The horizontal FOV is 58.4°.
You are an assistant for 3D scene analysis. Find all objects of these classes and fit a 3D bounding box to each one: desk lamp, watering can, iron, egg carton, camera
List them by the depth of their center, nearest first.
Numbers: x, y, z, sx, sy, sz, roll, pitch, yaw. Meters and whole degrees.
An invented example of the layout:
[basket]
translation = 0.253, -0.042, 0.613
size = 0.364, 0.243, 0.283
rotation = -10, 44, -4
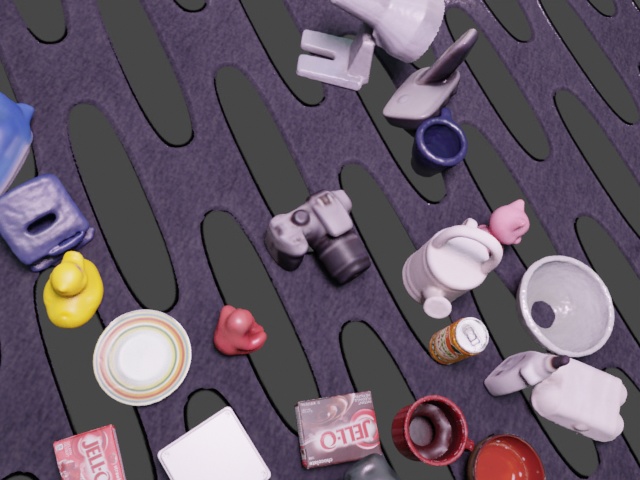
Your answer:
[iron]
translation = -0.500, -0.114, 0.782
size = 0.119, 0.141, 0.258
rotation = 17, 67, -6
[watering can]
translation = 0.202, 0.039, 0.861
size = 0.101, 0.194, 0.173
rotation = 10, 68, -9
[camera]
translation = 0.008, 0.003, 0.880
size = 0.143, 0.100, 0.137
rotation = -29, 78, -21
[egg carton]
translation = 0.404, 0.247, 0.898
size = 0.150, 0.069, 0.107
rotation = 22, 66, -4
[desk lamp]
translation = 0.079, -0.353, 0.970
size = 0.203, 0.213, 0.118
rotation = 10, 68, -9

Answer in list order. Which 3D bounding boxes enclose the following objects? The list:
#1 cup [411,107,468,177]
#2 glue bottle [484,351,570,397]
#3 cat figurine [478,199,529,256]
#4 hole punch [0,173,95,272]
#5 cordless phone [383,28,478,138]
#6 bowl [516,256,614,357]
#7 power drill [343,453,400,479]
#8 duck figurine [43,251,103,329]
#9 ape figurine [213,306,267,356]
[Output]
[cup]
translation = 0.196, -0.162, 0.990
size = 0.092, 0.095, 0.118
rotation = 15, 67, -7
[glue bottle]
translation = 0.310, 0.190, 0.840
size = 0.078, 0.173, 0.037
rotation = -34, 80, -22
[cat figurine]
translation = 0.289, -0.010, 0.942
size = 0.128, 0.117, 0.067
rotation = -30, 79, -21
[hole punch]
translation = -0.387, -0.025, 0.802
size = 0.109, 0.091, 0.101
rotation = -37, 81, -23
[cordless phone]
translation = 0.194, -0.274, 0.983
size = 0.094, 0.185, 0.148
rotation = 34, 66, 1
[bowl]
translation = 0.387, 0.114, 0.941
size = 0.167, 0.074, 0.167
rotation = 5, 69, -12
[power drill]
translation = 0.099, 0.374, 0.701
size = 0.076, 0.208, 0.229
rotation = -30, 79, -21
[duck figurine]
translation = -0.341, 0.065, 0.782
size = 0.077, 0.086, 0.104
rotation = 7, 68, -10
[ape figurine]
translation = -0.114, 0.124, 0.810
size = 0.076, 0.092, 0.078
rotation = -28, 78, -21
